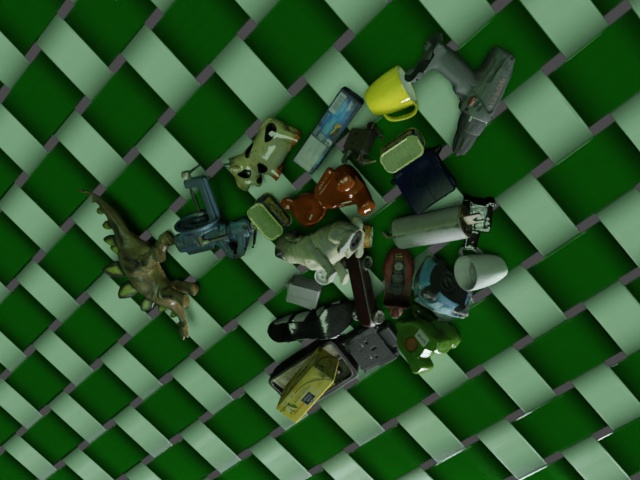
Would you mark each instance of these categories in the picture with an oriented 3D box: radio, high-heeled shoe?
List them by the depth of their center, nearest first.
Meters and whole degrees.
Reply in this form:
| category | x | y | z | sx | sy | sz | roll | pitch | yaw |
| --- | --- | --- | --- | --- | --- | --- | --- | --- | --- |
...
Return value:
| category | x | y | z | sx | sy | sz | roll | pitch | yaw |
| --- | --- | --- | --- | --- | --- | --- | --- | --- | --- |
| high-heeled shoe | -0.016 | 0.206 | 1.406 | 0.249 | 0.145 | 0.086 | -21 | 104 | -12 |
| radio | -0.012 | 0.352 | 1.437 | 0.229 | 0.073 | 0.131 | -36 | 99 | 21 |

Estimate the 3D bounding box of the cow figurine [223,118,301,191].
| category | x | y | z | sx | sy | sz | roll | pitch | yaw |
| --- | --- | --- | --- | --- | --- | --- | --- | --- | --- |
| cow figurine | -0.140 | -0.196 | 1.255 | 0.127 | 0.085 | 0.194 | 30 | 115 | -8 |

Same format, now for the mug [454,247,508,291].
| category | x | y | z | sx | sy | sz | roll | pitch | yaw |
| --- | --- | --- | --- | --- | --- | --- | --- | --- | --- |
| mug | 0.374 | 0.062 | 1.252 | 0.107 | 0.110 | 0.080 | -4 | 142 | -24 |

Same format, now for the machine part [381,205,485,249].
| category | x | y | z | sx | sy | sz | roll | pitch | yaw |
| --- | --- | --- | --- | --- | --- | --- | --- | --- | --- |
| machine part | 0.252 | -0.028 | 1.219 | 0.243 | 0.079 | 0.079 | -13 | 108 | 35 |

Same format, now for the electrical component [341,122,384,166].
| category | x | y | z | sx | sy | sz | roll | pitch | yaw |
| --- | --- | --- | --- | --- | --- | --- | --- | --- | --- |
| electrical component | 0.098 | -0.213 | 1.207 | 0.078 | 0.045 | 0.102 | 8 | 74 | 45 |

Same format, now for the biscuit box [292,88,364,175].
| category | x | y | z | sx | sy | sz | roll | pitch | yaw |
| --- | --- | --- | --- | --- | --- | --- | --- | --- | --- |
| biscuit box | 0.019 | -0.247 | 1.216 | 0.059 | 0.063 | 0.202 | 37 | 112 | -3 |

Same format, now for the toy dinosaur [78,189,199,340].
| category | x | y | z | sx | sy | sz | roll | pitch | yaw |
| --- | --- | --- | --- | --- | --- | --- | --- | --- | --- |
| toy dinosaur | -0.468 | 0.058 | 1.403 | 0.199 | 0.105 | 0.470 | -20 | 101 | 21 |

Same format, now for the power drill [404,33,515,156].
| category | x | y | z | sx | sy | sz | roll | pitch | yaw |
| --- | --- | --- | --- | --- | --- | --- | --- | --- | --- |
| power drill | 0.281 | -0.311 | 1.115 | 0.207 | 0.086 | 0.232 | 27 | 109 | -12 |

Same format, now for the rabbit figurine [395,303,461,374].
| category | x | y | z | sx | sy | sz | roll | pitch | yaw |
| --- | --- | --- | --- | --- | --- | --- | --- | --- | --- |
| rabbit figurine | 0.265 | 0.238 | 1.313 | 0.159 | 0.170 | 0.121 | 42 | 117 | 39 |

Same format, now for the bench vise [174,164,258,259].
| category | x | y | z | sx | sy | sz | roll | pitch | yaw |
| --- | --- | --- | --- | --- | --- | --- | --- | --- | --- |
| bench vise | -0.266 | -0.061 | 1.309 | 0.224 | 0.129 | 0.240 | -8 | 116 | 16 |

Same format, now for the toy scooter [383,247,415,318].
| category | x | y | z | sx | sy | sz | roll | pitch | yaw |
| --- | --- | --- | --- | --- | --- | --- | --- | --- | --- |
| toy scooter | 0.184 | 0.113 | 1.279 | 0.075 | 0.135 | 0.183 | 4 | 109 | 10 |

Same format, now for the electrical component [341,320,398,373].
| category | x | y | z | sx | sy | sz | roll | pitch | yaw |
| --- | --- | --- | --- | --- | --- | --- | --- | --- | --- |
| electrical component | 0.138 | 0.265 | 1.387 | 0.134 | 0.058 | 0.115 | -34 | 103 | 21 |

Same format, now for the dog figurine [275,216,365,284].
| category | x | y | z | sx | sy | sz | roll | pitch | yaw |
| --- | --- | --- | --- | --- | --- | --- | --- | --- | --- |
| dog figurine | -0.005 | -0.003 | 1.245 | 0.191 | 0.121 | 0.172 | 29 | 86 | 28 |

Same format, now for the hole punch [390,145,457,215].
| category | x | y | z | sx | sy | sz | roll | pitch | yaw |
| --- | --- | --- | --- | --- | --- | --- | --- | --- | --- |
| hole punch | 0.235 | -0.130 | 1.207 | 0.142 | 0.092 | 0.115 | -36 | 96 | 24 |

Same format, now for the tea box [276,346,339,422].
| category | x | y | z | sx | sy | sz | roll | pitch | yaw |
| --- | --- | --- | --- | --- | --- | --- | --- | --- | --- |
| tea box | -0.031 | 0.364 | 1.355 | 0.068 | 0.098 | 0.169 | 35 | 113 | -3 |

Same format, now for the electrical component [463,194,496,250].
| category | x | y | z | sx | sy | sz | roll | pitch | yaw |
| --- | --- | --- | --- | --- | --- | --- | --- | --- | --- |
| electrical component | 0.357 | -0.041 | 1.235 | 0.075 | 0.048 | 0.119 | 6 | 111 | 10 |

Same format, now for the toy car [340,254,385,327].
| category | x | y | z | sx | sy | sz | roll | pitch | yaw |
| --- | --- | --- | --- | --- | --- | --- | --- | --- | --- |
| toy car | 0.106 | 0.115 | 1.317 | 0.089 | 0.053 | 0.202 | -3 | 101 | 55 |

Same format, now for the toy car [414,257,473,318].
| category | x | y | z | sx | sy | sz | roll | pitch | yaw |
| --- | --- | --- | --- | --- | --- | --- | --- | --- | --- |
| toy car | 0.283 | 0.123 | 1.288 | 0.161 | 0.109 | 0.103 | 34 | 148 | -13 |

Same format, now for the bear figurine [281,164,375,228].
| category | x | y | z | sx | sy | sz | roll | pitch | yaw |
| --- | --- | --- | --- | --- | --- | --- | --- | --- | --- |
| bear figurine | 0.012 | -0.088 | 1.243 | 0.196 | 0.132 | 0.120 | -33 | 121 | 14 |
